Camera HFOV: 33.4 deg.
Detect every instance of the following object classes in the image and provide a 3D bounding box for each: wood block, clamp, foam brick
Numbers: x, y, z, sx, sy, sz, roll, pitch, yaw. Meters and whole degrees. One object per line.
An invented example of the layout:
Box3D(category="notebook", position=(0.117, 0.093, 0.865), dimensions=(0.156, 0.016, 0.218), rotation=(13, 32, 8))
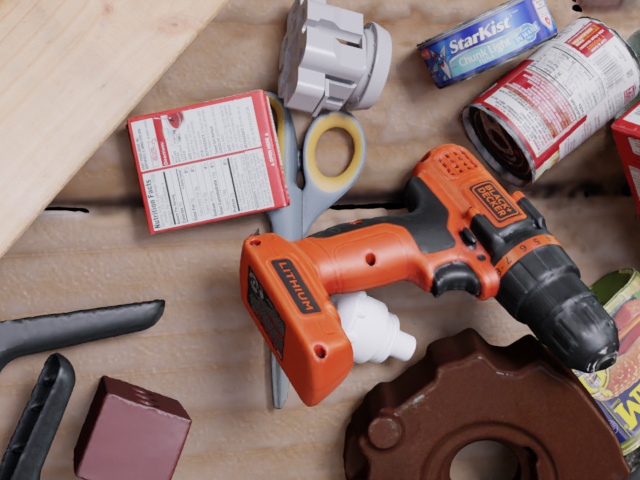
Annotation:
Box3D(category="wood block", position=(-0.157, -0.081, 0.595), dimensions=(0.090, 0.091, 0.206), rotation=(41, 69, -11))
Box3D(category="clamp", position=(-0.219, 0.042, 0.626), dimensions=(0.209, 0.036, 0.164), rotation=(-39, 97, -15))
Box3D(category="clamp", position=(-0.183, 0.147, 0.617), dimensions=(0.120, 0.039, 0.171), rotation=(-19, 115, -17))
Box3D(category="foam brick", position=(-0.113, 0.116, 0.632), dimensions=(0.053, 0.078, 0.051), rotation=(22, 85, -14))

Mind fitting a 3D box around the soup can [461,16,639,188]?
Box3D(category="soup can", position=(0.154, -0.092, 0.705), dimensions=(0.102, 0.068, 0.068), rotation=(-39, 99, -9))

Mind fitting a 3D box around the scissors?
Box3D(category="scissors", position=(-0.005, 0.001, 0.692), dimensions=(0.096, 0.016, 0.202), rotation=(-13, 93, -14))

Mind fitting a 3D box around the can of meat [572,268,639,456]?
Box3D(category="can of meat", position=(0.201, 0.081, 0.724), dimensions=(0.102, 0.057, 0.084), rotation=(-42, 97, -11))

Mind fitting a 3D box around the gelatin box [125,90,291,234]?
Box3D(category="gelatin box", position=(-0.069, -0.047, 0.660), dimensions=(0.089, 0.030, 0.073), rotation=(-12, 92, 3))

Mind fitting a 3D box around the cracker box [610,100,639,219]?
Box3D(category="cracker box", position=(0.294, -0.035, 0.696), dimensions=(0.164, 0.072, 0.213), rotation=(-39, 127, -11))

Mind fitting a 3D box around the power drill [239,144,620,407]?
Box3D(category="power drill", position=(0.060, 0.030, 0.634), dimensions=(0.187, 0.057, 0.185), rotation=(-18, 50, -23))

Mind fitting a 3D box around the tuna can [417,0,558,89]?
Box3D(category="tuna can", position=(0.108, -0.129, 0.687), dimensions=(0.086, 0.086, 0.034), rotation=(-27, 98, -13))
